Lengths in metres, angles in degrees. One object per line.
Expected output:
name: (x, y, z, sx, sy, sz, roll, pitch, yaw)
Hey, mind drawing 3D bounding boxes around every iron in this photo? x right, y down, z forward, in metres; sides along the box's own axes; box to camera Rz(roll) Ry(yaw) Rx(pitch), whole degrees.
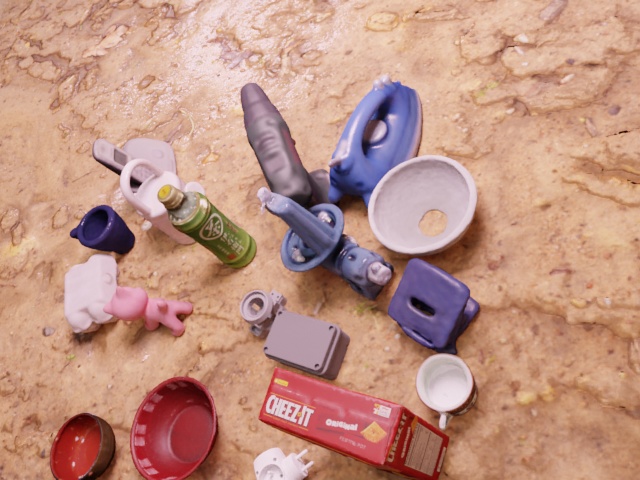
iron: (0.090, -0.183, 0.946, 0.118, 0.142, 0.258, 15, 72, 32)

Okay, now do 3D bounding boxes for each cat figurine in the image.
cat figurine: (-0.310, 0.117, 1.007, 0.127, 0.118, 0.067, 1, 65, 28)

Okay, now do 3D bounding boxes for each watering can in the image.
watering can: (-0.282, -0.079, 1.049, 0.172, 0.195, 0.101, -20, 57, 17)

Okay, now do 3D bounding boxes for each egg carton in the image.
egg carton: (-0.437, 0.102, 1.110, 0.107, 0.070, 0.150, -26, 56, 13)

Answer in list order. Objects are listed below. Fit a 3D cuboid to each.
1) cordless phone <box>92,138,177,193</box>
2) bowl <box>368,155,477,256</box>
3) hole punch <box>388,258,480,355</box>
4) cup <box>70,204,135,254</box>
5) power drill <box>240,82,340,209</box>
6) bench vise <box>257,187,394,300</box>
cordless phone: (-0.375, -0.168, 1.150, 0.094, 0.186, 0.147, -24, 56, 14)
bowl: (0.162, -0.041, 0.875, 0.167, 0.075, 0.167, -12, 60, 22)
hole punch: (0.154, 0.094, 0.797, 0.108, 0.091, 0.101, 31, 81, 36)
cup: (-0.430, -0.008, 1.149, 0.117, 0.095, 0.091, -14, 59, 20)
power drill: (-0.050, -0.126, 0.946, 0.075, 0.209, 0.229, -29, 55, 11)
bench vise: (0.012, -0.008, 0.844, 0.206, 0.220, 0.121, 7, 68, 30)
